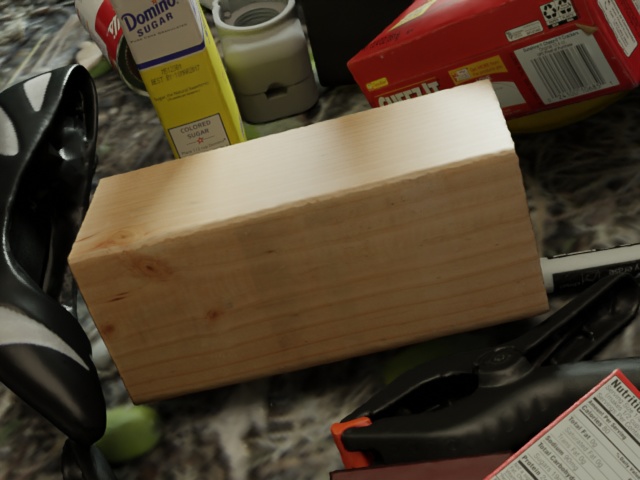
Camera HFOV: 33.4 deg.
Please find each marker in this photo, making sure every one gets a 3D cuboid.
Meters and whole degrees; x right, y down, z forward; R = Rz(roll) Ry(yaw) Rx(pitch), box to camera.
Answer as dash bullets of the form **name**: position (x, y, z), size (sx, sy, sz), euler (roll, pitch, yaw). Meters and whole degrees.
- **marker**: position (0.162, 0.010, 0.540), size (0.121, 0.020, 0.020), euler (-10, 43, 6)

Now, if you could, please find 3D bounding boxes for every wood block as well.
- **wood block**: position (-0.003, 0.001, 0.523), size (0.206, 0.090, 0.091), euler (-14, 29, 8)

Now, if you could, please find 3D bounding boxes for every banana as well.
- **banana**: position (0.174, -0.115, 0.653), size (0.197, 0.037, 0.070), euler (-32, 47, -17)

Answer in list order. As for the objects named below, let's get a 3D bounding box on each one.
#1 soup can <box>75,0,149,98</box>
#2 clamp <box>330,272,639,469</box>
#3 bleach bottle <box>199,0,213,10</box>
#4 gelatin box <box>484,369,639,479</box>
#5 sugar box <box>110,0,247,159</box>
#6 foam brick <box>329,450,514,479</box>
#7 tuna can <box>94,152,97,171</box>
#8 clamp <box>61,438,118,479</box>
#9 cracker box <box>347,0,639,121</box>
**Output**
- **soup can**: position (-0.127, -0.153, 0.756), size (0.068, 0.068, 0.102), euler (-27, 43, -13)
- **clamp**: position (0.092, 0.068, 0.466), size (0.171, 0.039, 0.120), euler (-26, 12, -7)
- **bleach bottle**: position (0.007, -0.261, 0.835), size (0.250, 0.068, 0.103), euler (-34, 46, -23)
- **gelatin box**: position (0.101, 0.102, 0.386), size (0.089, 0.030, 0.073), euler (-33, 68, -24)
- **sugar box**: position (-0.082, -0.108, 0.616), size (0.048, 0.176, 0.093), euler (-16, 43, -2)
- **foam brick**: position (0.046, 0.124, 0.431), size (0.078, 0.053, 0.051), euler (-8, 43, 7)
- **tuna can**: position (-0.192, -0.055, 0.697), size (0.086, 0.034, 0.086), euler (-8, 44, 8)
- **clamp**: position (-0.072, 0.150, 0.430), size (0.210, 0.036, 0.164), euler (16, 24, 15)
- **cracker box**: position (0.139, -0.150, 0.617), size (0.164, 0.072, 0.213), euler (-11, 29, 49)
